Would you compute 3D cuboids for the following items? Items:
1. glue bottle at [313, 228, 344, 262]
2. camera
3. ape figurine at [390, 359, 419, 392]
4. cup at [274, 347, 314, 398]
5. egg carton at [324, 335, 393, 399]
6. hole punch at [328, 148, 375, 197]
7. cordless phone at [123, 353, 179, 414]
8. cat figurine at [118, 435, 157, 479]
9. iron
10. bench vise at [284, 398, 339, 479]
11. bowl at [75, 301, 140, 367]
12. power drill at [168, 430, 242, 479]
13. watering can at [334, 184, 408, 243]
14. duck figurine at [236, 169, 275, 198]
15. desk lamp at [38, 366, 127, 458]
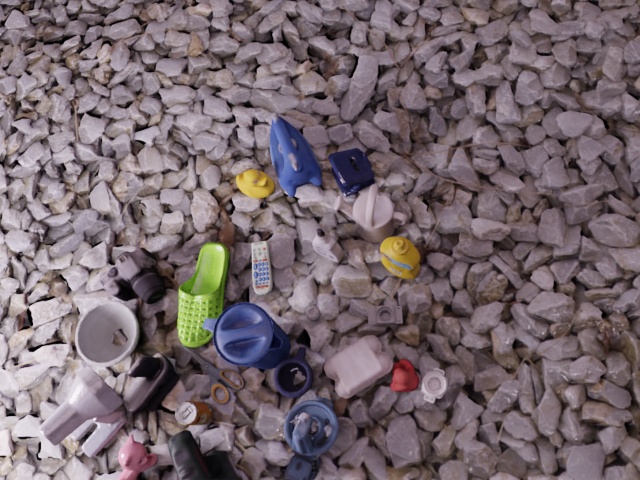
[{"bbox_3d":[0.013,0.005,1.394,0.078,0.173,0.037,28,78,17],"label":"glue bottle"},{"bbox_3d":[-0.475,0.107,1.476,0.143,0.101,0.136,-41,71,-5],"label":"camera"},{"bbox_3d":[0.189,0.314,1.309,0.076,0.092,0.078,40,82,19],"label":"ape figurine"},{"bbox_3d":[-0.051,0.313,1.345,0.091,0.095,0.118,13,75,13],"label":"cup"},{"bbox_3d":[0.089,0.295,1.343,0.150,0.069,0.107,-33,70,-3],"label":"egg carton"},{"bbox_3d":[0.083,-0.186,1.489,0.101,0.091,0.108,-27,70,0],"label":"hole punch"},{"bbox_3d":[-0.426,0.334,1.349,0.094,0.185,0.148,30,79,17],"label":"cordless phone"},{"bbox_3d":[-0.439,0.521,1.326,0.067,0.118,0.128,23,77,16],"label":"cat figurine"},{"bbox_3d":[-0.088,-0.252,1.510,0.118,0.141,0.258,-24,70,1],"label":"iron"},{"bbox_3d":[-0.022,0.442,1.232,0.121,0.220,0.207,-2,72,9],"label":"bench vise"},{"bbox_3d":[-0.526,0.241,1.454,0.167,0.075,0.167,-3,72,8],"label":"bowl"},{"bbox_3d":[-0.242,0.524,1.246,0.075,0.209,0.229,-35,70,-3],"label":"power drill"},{"bbox_3d":[0.122,-0.068,1.389,0.172,0.194,0.101,-10,71,6],"label":"watering can"},{"bbox_3d":[-0.178,-0.160,1.524,0.104,0.086,0.077,15,75,14],"label":"duck figurine"},{"bbox_3d":[-0.536,0.402,1.329,0.117,0.214,0.203,37,81,18],"label":"desk lamp"}]
